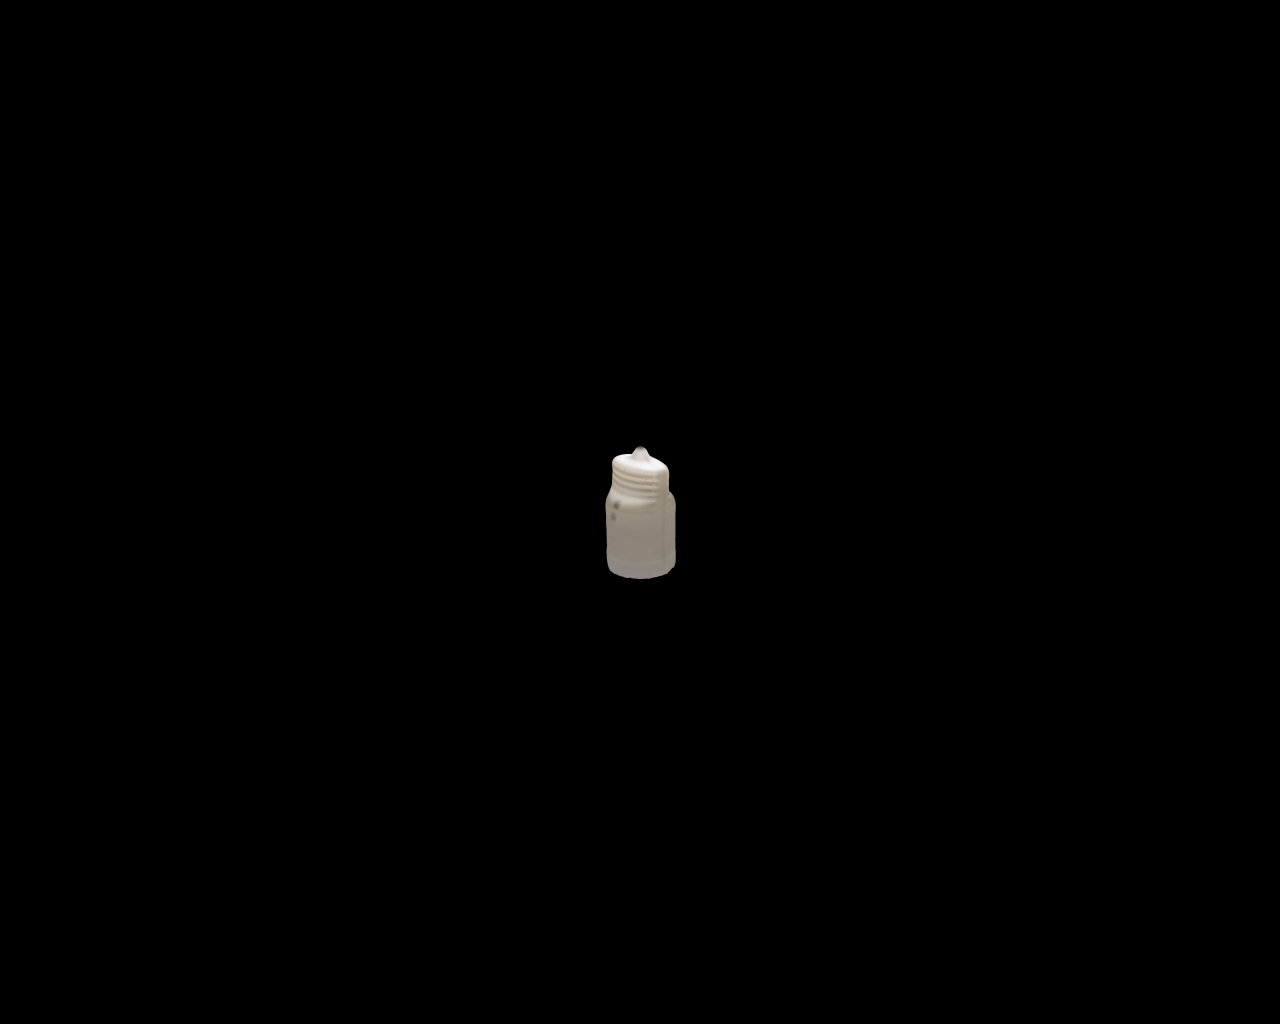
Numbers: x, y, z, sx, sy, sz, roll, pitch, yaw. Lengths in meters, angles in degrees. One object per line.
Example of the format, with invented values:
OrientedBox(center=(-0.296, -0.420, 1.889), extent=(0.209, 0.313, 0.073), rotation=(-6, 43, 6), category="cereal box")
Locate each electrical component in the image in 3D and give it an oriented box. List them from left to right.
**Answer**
OrientedBox(center=(0.001, -0.003, 0.650), extent=(0.043, 0.080, 0.043), rotation=(0, 21, 0), category="electrical component")
